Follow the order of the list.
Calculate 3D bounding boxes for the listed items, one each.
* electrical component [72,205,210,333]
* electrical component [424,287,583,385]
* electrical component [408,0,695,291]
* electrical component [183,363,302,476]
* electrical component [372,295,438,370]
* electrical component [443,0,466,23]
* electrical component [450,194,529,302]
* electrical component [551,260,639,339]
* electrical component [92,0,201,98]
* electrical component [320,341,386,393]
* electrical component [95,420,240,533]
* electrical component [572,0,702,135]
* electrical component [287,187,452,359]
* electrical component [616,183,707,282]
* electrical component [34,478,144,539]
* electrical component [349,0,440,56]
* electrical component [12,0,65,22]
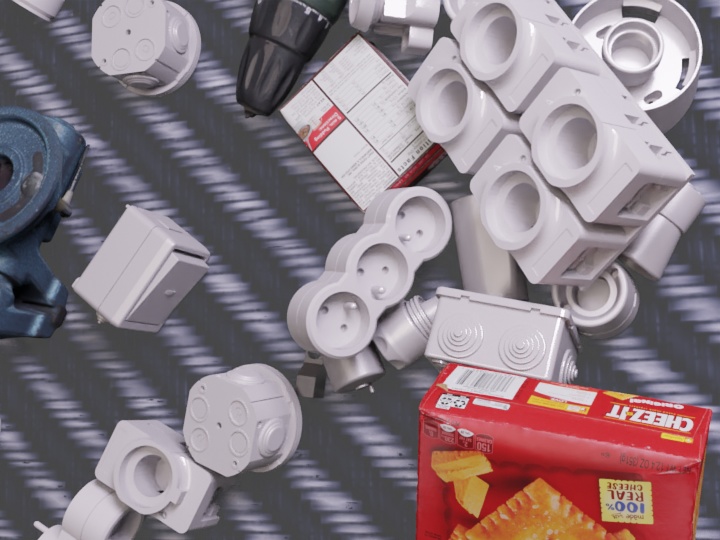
[{"bbox_3d":[-0.170,0.008,0.836,0.061,0.062,0.096,38,96,20],"label":"electrical component"},{"bbox_3d":[0.096,0.054,0.714,0.100,0.099,0.048,10,74,21],"label":"electrical component"},{"bbox_3d":[0.112,-0.092,0.694,0.105,0.060,0.186,-53,51,33],"label":"electrical component"},{"bbox_3d":[-0.087,0.111,0.789,0.080,0.051,0.080,1,92,35],"label":"electrical component"},{"bbox_3d":[0.041,0.038,0.765,0.062,0.043,0.043,-36,73,11],"label":"electrical component"},{"bbox_3d":[0.090,-0.191,0.775,0.055,0.047,0.055,-3,82,20],"label":"electrical component"},{"bbox_3d":[0.107,-0.016,0.747,0.079,0.044,0.077,-12,79,18],"label":"electrical component"},{"bbox_3d":[0.157,0.016,0.722,0.055,0.047,0.055,-4,79,19],"label":"electrical component"},{"bbox_3d":[-0.174,-0.184,0.868,0.080,0.051,0.080,-3,82,20],"label":"electrical component"},{"bbox_3d":[-0.011,0.053,0.783,0.040,0.040,0.078,-26,74,15],"label":"electrical component"},{"bbox_3d":[-0.147,0.154,0.811,0.089,0.056,0.050,27,93,21],"label":"electrical component"},{"bbox_3d":[0.183,-0.139,0.738,0.099,0.064,0.099,-2,75,7],"label":"electrical component"},{"bbox_3d":[0.000,0.000,0.759,0.052,0.074,0.138,44,75,-19],"label":"electrical component"},{"bbox_3d":[0.200,-0.031,0.718,0.044,0.044,0.065,37,92,20],"label":"electrical component"},{"bbox_3d":[-0.230,0.223,0.834,0.074,0.052,0.138,27,93,21],"label":"electrical component"},{"bbox_3d":[0.025,-0.200,0.782,0.057,0.058,0.078,6,85,-11],"label":"electrical component"},{"bbox_3d":[-0.268,-0.245,0.914,0.045,0.045,0.055,34,95,21],"label":"electrical component"}]
